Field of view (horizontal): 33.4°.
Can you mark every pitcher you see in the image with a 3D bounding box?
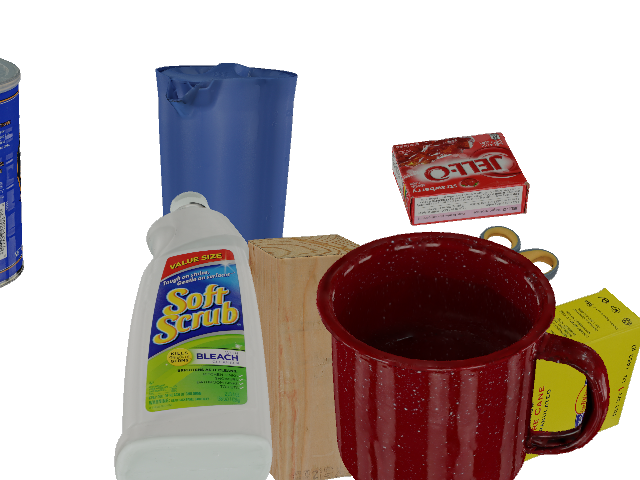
[{"bbox_3d":[-0.087,-0.050,1.039,0.149,0.243,0.145,-2,15,-17],"label":"pitcher"}]

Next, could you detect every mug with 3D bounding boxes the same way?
[{"bbox_3d":[0.058,0.056,0.434,0.117,0.081,0.093,8,33,17],"label":"mug"}]

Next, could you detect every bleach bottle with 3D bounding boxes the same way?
[{"bbox_3d":[-0.094,0.058,0.754,0.102,0.068,0.251,-1,44,-10],"label":"bleach bottle"}]

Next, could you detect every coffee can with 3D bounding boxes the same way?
[{"bbox_3d":[-0.251,-0.046,0.709,0.103,0.140,0.103,4,22,-2],"label":"coffee can"}]

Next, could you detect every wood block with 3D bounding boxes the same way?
[{"bbox_3d":[-0.010,0.105,0.974,0.090,0.206,0.091,-4,11,-19],"label":"wood block"}]

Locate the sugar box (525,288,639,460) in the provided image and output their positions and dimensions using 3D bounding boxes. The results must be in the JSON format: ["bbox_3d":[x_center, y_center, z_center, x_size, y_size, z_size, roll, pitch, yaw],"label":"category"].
[{"bbox_3d":[0.111,0.098,0.655,0.176,0.093,0.048,-18,40,-23],"label":"sugar box"}]

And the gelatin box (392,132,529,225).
[{"bbox_3d":[0.103,-0.047,0.799,0.089,0.030,0.073,-7,37,-3],"label":"gelatin box"}]

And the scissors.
[{"bbox_3d":[0.155,0.025,1.095,0.201,0.016,0.096,-7,41,-28],"label":"scissors"}]
